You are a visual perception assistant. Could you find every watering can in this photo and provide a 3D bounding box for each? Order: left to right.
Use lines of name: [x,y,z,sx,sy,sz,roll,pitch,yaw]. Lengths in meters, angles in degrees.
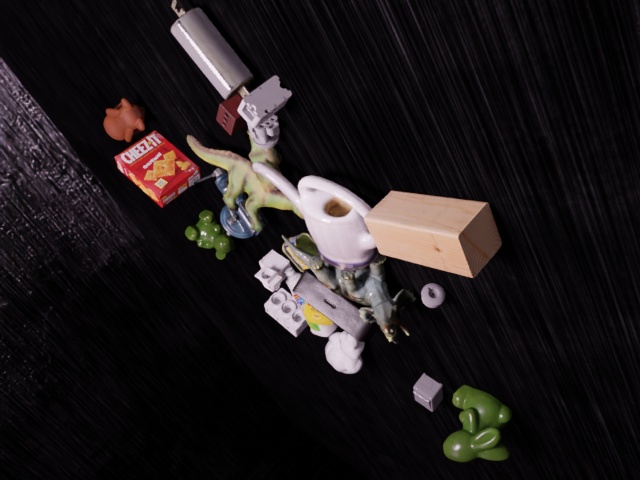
watering can: [0.003,-0.056,1.105,0.351,0.105,0.219,26,149,38]

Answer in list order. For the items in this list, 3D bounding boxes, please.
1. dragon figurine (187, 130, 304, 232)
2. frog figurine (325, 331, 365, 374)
dragon figurine: [-0.164,-0.176,1.249,0.411,0.124,0.238,43,139,4]
frog figurine: [0.083,0.348,1.596,0.138,0.123,0.157,63,170,10]
